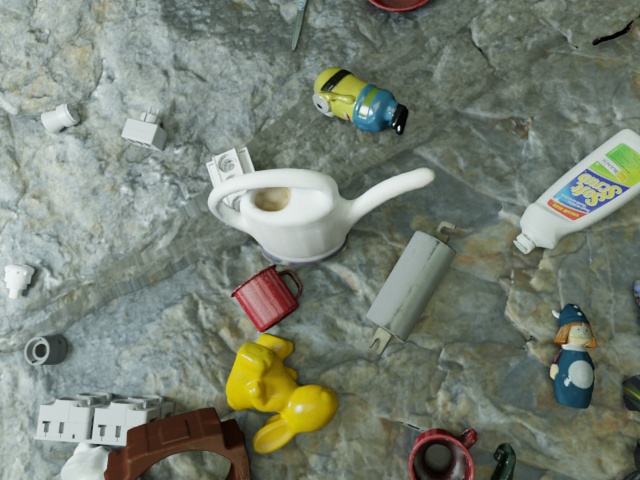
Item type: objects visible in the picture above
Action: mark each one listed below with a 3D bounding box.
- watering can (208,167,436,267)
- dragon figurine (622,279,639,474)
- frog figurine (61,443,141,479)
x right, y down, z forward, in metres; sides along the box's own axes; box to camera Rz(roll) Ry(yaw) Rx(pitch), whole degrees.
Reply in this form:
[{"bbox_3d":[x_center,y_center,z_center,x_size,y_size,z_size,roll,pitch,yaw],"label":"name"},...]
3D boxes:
[{"bbox_3d":[0.002,-0.041,0.815,0.347,0.106,0.220,-1,-28,9],"label":"watering can"},{"bbox_3d":[0.585,0.265,0.730,0.242,0.418,0.120,11,-24,-7],"label":"dragon figurine"},{"bbox_3d":[-0.367,0.415,0.851,0.121,0.138,0.161,36,-6,-41],"label":"frog figurine"}]
